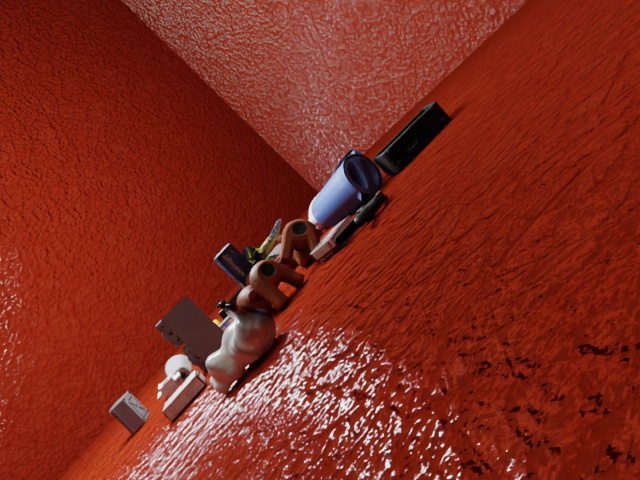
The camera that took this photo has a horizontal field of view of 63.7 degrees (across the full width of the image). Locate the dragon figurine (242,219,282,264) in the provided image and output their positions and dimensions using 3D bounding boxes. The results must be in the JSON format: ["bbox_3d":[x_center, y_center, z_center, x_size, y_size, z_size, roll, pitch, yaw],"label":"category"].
[{"bbox_3d":[-0.229,0.088,2.047,0.408,0.123,0.243,-54,-9,8],"label":"dragon figurine"}]

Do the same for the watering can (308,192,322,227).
[{"bbox_3d":[0.005,-0.089,1.773,0.352,0.104,0.222,-53,7,-18],"label":"watering can"}]

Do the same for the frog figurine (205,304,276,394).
[{"bbox_3d":[-0.146,0.206,0.959,0.136,0.122,0.161,-20,62,61],"label":"frog figurine"}]
